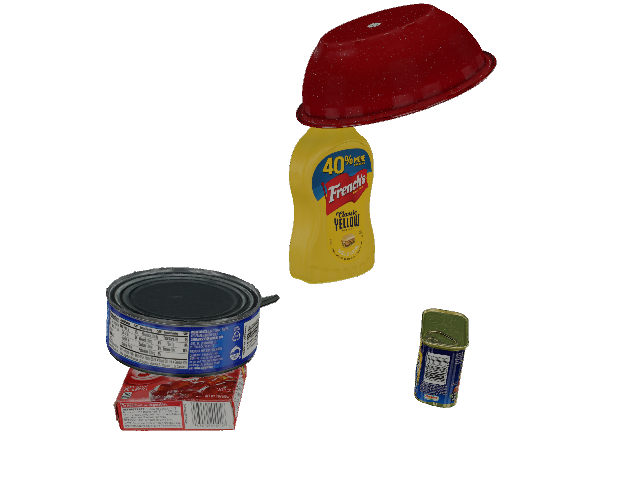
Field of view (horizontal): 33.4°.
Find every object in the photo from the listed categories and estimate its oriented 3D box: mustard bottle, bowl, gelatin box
[{"bbox_3d":[0.012,-0.057,1.096,0.096,0.192,0.058,-12,18,-35],"label":"mustard bottle"},{"bbox_3d":[0.051,-0.142,0.826,0.162,0.055,0.162,-16,21,6],"label":"bowl"},{"bbox_3d":[-0.104,0.112,0.810,0.089,0.030,0.073,-1,24,5],"label":"gelatin box"}]

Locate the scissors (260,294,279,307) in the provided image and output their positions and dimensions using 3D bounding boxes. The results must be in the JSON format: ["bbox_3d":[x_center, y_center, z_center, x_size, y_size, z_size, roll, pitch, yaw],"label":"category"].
[{"bbox_3d":[-0.119,0.097,1.150,0.201,0.016,0.096,-7,31,-24],"label":"scissors"}]

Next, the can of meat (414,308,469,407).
[{"bbox_3d":[0.145,0.142,1.294,0.057,0.084,0.102,8,21,4],"label":"can of meat"}]

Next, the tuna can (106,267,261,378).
[{"bbox_3d":[-0.076,0.045,0.595,0.086,0.034,0.086,4,17,-2],"label":"tuna can"}]
